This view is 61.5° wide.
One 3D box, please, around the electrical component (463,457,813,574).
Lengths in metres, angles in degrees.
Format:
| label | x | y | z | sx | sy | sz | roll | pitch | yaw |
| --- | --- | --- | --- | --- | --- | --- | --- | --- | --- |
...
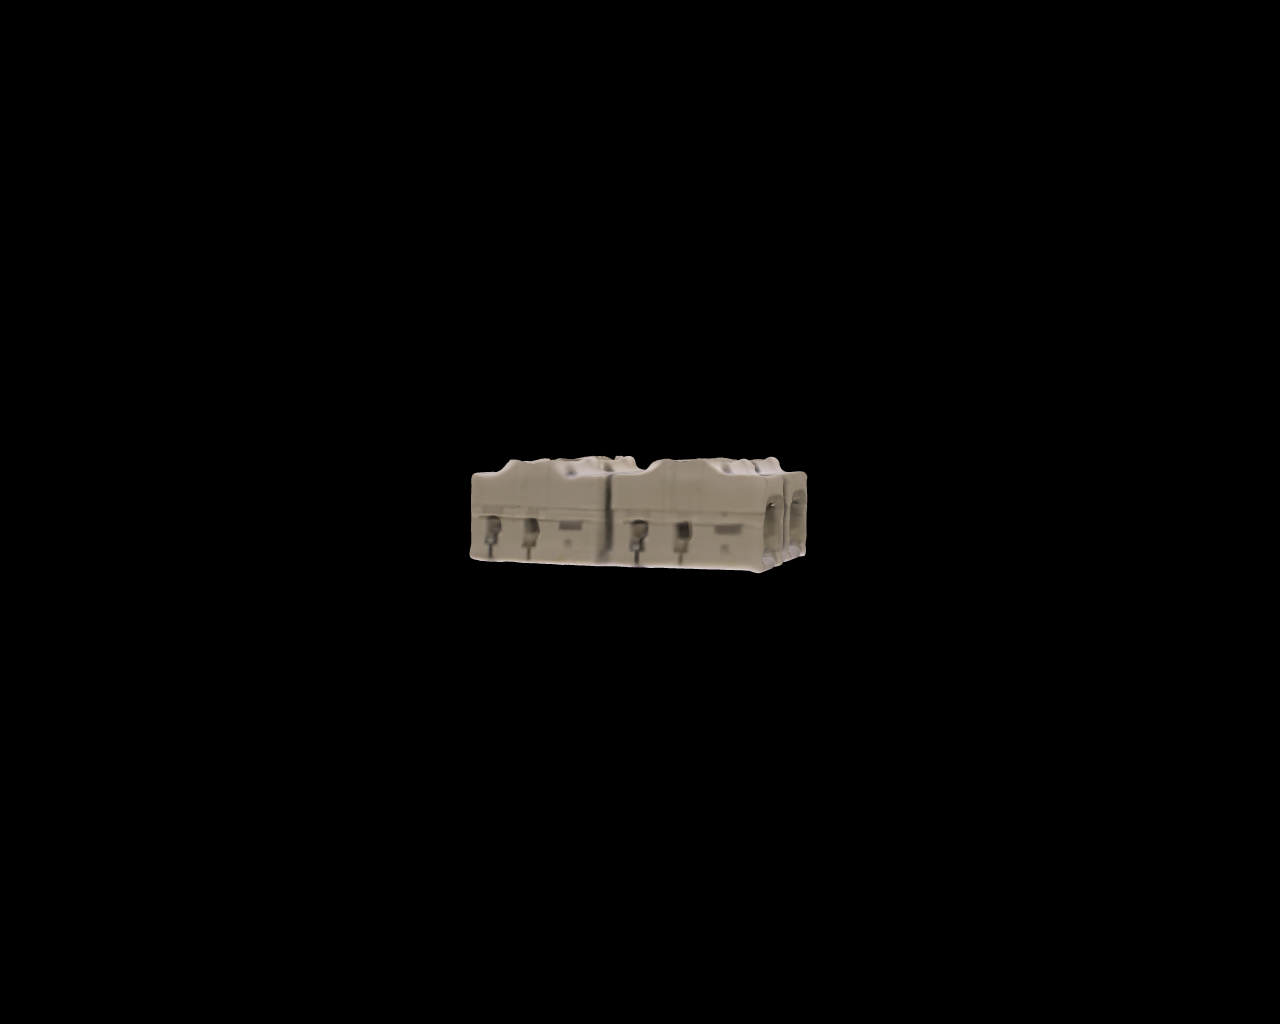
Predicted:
| label | x | y | z | sx | sy | sz | roll | pitch | yaw |
| --- | --- | --- | --- | --- | --- | --- | --- | --- | --- |
| electrical component | 0.001 | -0.003 | 0.650 | 0.186 | 0.060 | 0.105 | 2 | 4 | 23 |
